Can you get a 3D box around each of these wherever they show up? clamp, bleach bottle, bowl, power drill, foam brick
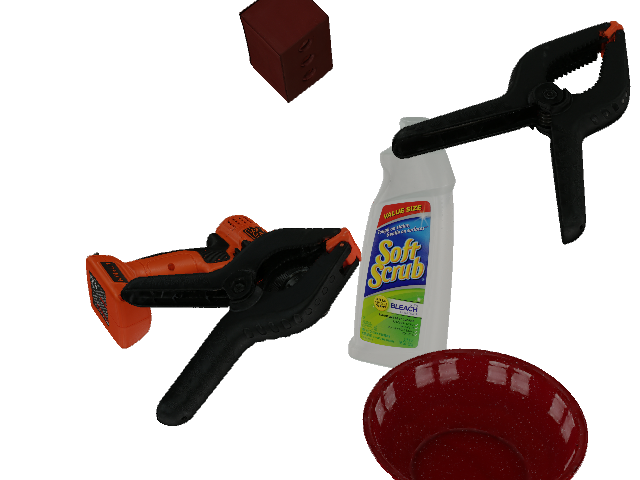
[{"bbox_3d":[-0.051,0.050,0.709,0.171,0.120,0.039,-23,-32,11],"label":"clamp"},{"bbox_3d":[0.083,0.001,1.070,0.103,0.251,0.068,9,18,26],"label":"bleach bottle"},{"bbox_3d":[0.182,-0.093,0.824,0.165,0.209,0.036,38,-23,30],"label":"clamp"},{"bbox_3d":[0.111,0.151,0.786,0.162,0.055,0.162,-1,35,0],"label":"bowl"},{"bbox_3d":[-0.103,0.041,0.959,0.187,0.057,0.185,-12,26,-26],"label":"power drill"},{"bbox_3d":[-0.026,-0.161,0.865,0.053,0.051,0.078,-39,-19,-11],"label":"foam brick"}]
